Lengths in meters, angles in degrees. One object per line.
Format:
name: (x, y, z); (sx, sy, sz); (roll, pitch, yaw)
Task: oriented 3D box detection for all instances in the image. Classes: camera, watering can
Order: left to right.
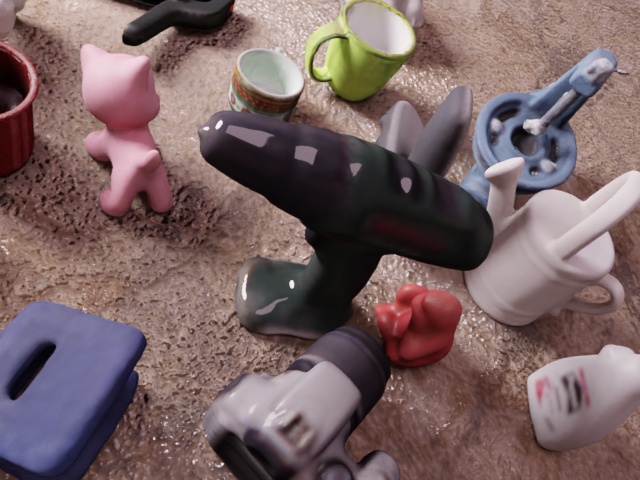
camera: (0.009, 0.135, 0.426); (0.143, 0.100, 0.137); (45, 52, 8)
watering can: (0.227, -0.004, 0.558); (0.173, 0.194, 0.101); (30, 51, -4)

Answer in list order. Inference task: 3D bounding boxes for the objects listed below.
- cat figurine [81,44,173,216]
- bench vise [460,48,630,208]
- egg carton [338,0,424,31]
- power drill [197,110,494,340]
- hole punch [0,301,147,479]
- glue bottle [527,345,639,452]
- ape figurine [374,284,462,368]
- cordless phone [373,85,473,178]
cat figurine: (-0.163, -0.101, 0.490); (0.067, 0.117, 0.127); (-13, 65, -31)
bench vise: (0.244, -0.146, 0.642); (0.121, 0.219, 0.207); (25, 52, -8)
egg carton: (0.070, -0.336, 0.782); (0.107, 0.069, 0.150); (-19, 68, -33)
power drill: (0.004, 0.002, 0.442); (0.230, 0.208, 0.075); (9, 56, -19)
hole punch: (-0.179, 0.097, 0.370); (0.101, 0.091, 0.109); (29, 52, -5)
glue bottle: (0.249, 0.127, 0.496); (0.037, 0.173, 0.078); (10, 55, -18)
ape figurine: (0.093, 0.073, 0.511); (0.076, 0.092, 0.078); (36, 51, 1)
cordless phone: (0.105, -0.096, 0.567); (0.094, 0.185, 0.147); (18, 53, -13)
